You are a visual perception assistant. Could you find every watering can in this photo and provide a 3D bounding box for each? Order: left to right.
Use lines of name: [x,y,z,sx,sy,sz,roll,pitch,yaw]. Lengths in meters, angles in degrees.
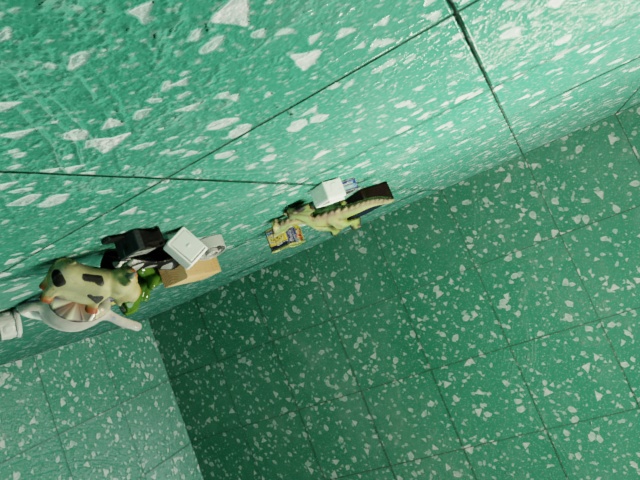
watering can: [-0.649,0.204,1.450,0.346,0.106,0.221,13,-28,-33]

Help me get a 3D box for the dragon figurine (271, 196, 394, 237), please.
dragon figurine: [0.005,-0.081,1.604,0.406,0.123,0.243,-21,-12,40]
